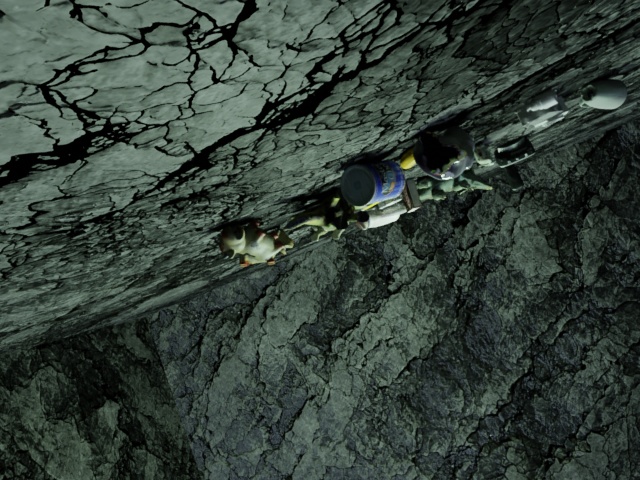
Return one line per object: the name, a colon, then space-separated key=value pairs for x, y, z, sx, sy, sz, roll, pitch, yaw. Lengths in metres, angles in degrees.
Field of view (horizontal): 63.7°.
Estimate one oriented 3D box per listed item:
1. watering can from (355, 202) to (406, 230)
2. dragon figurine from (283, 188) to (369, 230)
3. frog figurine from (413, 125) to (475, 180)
watering can: x=0.235 y=-0.116 z=2.129 sx=0.225 sy=0.103 sz=0.348 roll=-16 pitch=-172 yaw=-12
dragon figurine: x=0.005 y=-0.078 z=1.547 sx=0.413 sy=0.122 sz=0.241 roll=-17 pitch=-179 yaw=-35
frog figurine: x=0.300 y=-0.211 z=1.229 sx=0.138 sy=0.121 sz=0.161 roll=12 pitch=-161 yaw=24
